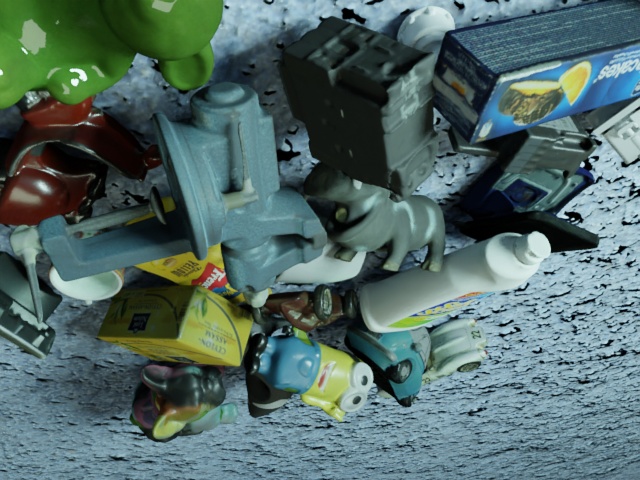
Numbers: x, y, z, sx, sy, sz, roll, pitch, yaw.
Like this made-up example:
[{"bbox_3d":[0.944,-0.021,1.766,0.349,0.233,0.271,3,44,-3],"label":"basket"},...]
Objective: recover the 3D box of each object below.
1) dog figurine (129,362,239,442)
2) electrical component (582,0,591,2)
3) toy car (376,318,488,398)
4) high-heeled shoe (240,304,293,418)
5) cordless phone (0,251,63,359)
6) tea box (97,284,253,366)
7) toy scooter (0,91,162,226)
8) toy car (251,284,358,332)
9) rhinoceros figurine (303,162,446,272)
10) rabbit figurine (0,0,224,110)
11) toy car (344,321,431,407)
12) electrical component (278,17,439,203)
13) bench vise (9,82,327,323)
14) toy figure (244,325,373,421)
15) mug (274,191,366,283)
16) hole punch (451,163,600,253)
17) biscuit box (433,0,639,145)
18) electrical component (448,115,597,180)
[{"bbox_3d":[-0.208,0.222,0.741,0.192,0.108,0.219,-16,165,6],"label":"dog figurine"},{"bbox_3d":[0.198,-0.224,0.394,0.063,0.021,0.094,-34,134,29],"label":"electrical component"},{"bbox_3d":[0.169,0.187,0.841,0.202,0.073,0.056,-34,135,28],"label":"toy car"},{"bbox_3d":[-0.112,0.192,0.781,0.145,0.086,0.248,-3,126,-35],"label":"high-heeled shoe"},{"bbox_3d":[-0.366,0.119,0.592,0.089,0.184,0.146,-18,139,6],"label":"cordless phone"},{"bbox_3d":[-0.175,0.104,0.647,0.170,0.068,0.098,-10,146,40],"label":"tea box"},{"bbox_3d":[-0.219,-0.069,0.477,0.135,0.075,0.184,21,128,-32],"label":"toy scooter"},{"bbox_3d":[-0.013,0.084,0.648,0.089,0.053,0.202,-4,172,14],"label":"toy car"},{"bbox_3d":[0.063,-0.026,0.545,0.190,0.112,0.073,15,179,-42],"label":"rhinoceros figurine"},{"bbox_3d":[-0.128,-0.136,0.337,0.170,0.121,0.159,8,-171,25],"label":"rabbit figurine"},{"bbox_3d":[0.113,0.160,0.775,0.103,0.109,0.161,-45,134,-16],"label":"toy car"},{"bbox_3d":[0.027,-0.106,0.430,0.058,0.134,0.114,-41,143,-21],"label":"electrical component"},{"bbox_3d":[-0.119,-0.013,0.452,0.241,0.129,0.223,-18,144,-17],"label":"bench vise"},{"bbox_3d":[-0.011,0.167,0.709,0.180,0.089,0.082,22,109,-19],"label":"toy figure"},{"bbox_3d":[-0.001,-0.002,0.597,0.107,0.081,0.109,11,100,-33],"label":"mug"},{"bbox_3d":[0.227,-0.038,0.588,0.142,0.092,0.116,15,163,-28],"label":"hole punch"},{"bbox_3d":[0.184,-0.135,0.416,0.203,0.063,0.059,-18,146,-22],"label":"biscuit box"},{"bbox_3d":[0.184,-0.101,0.501,0.119,0.075,0.047,8,139,-14],"label":"electrical component"}]
